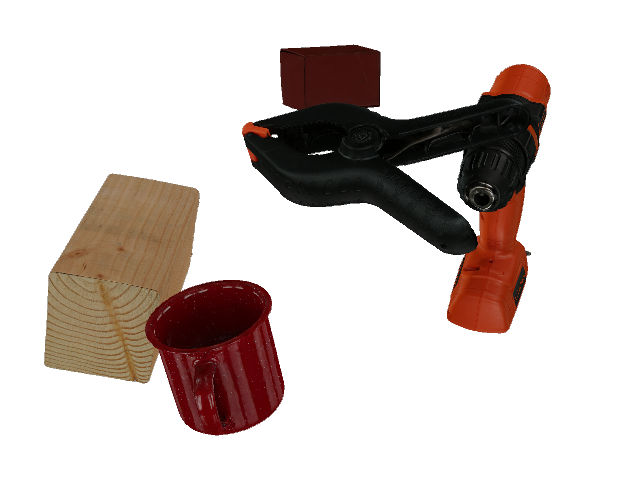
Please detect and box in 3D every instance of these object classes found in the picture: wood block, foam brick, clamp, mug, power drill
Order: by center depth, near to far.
[{"bbox_3d":[0.030,-0.041,0.620,0.172,0.039,0.120,1,39,20],"label":"clamp"},{"bbox_3d":[-0.073,0.093,0.771,0.093,0.081,0.117,-10,28,5],"label":"mug"},{"bbox_3d":[0.137,-0.022,0.829,0.057,0.188,0.184,13,37,15],"label":"power drill"},{"bbox_3d":[-0.170,0.026,0.942,0.090,0.091,0.206,10,26,-2],"label":"wood block"},{"bbox_3d":[0.009,-0.146,0.958,0.078,0.051,0.053,-7,19,-23],"label":"foam brick"}]
